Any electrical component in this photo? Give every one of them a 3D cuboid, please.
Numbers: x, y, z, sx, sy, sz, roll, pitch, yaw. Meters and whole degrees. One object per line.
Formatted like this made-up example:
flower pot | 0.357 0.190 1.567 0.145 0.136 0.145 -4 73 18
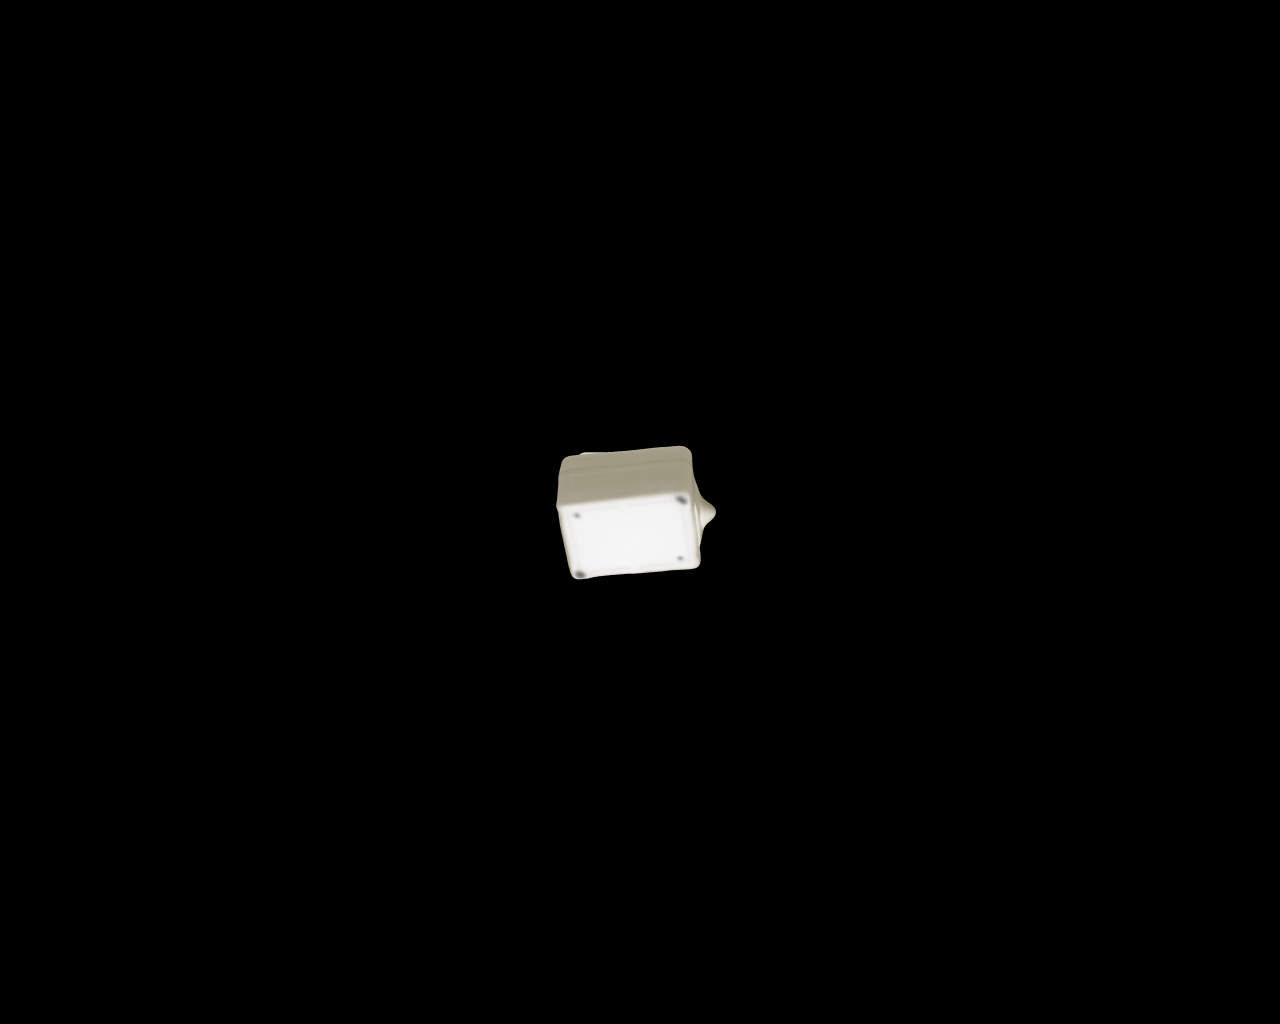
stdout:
electrical component | 0.001 -0.003 0.650 0.096 0.061 0.061 -5 37 4
